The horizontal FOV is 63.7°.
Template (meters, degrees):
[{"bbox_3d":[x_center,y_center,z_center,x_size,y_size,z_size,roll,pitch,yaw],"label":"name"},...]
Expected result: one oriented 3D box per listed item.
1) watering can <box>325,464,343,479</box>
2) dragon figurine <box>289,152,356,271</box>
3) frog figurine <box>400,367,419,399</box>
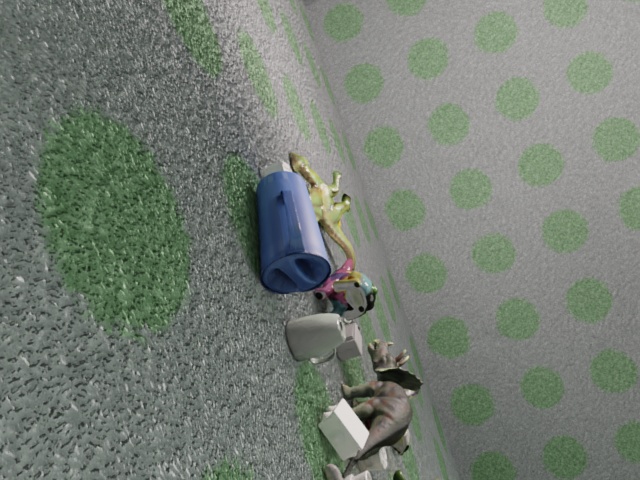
[{"bbox_3d":[0.094,0.584,0.889,0.347,0.103,0.227,52,21,-4],"label":"watering can"},{"bbox_3d":[0.005,-0.079,1.561,0.245,0.121,0.410,-20,89,-61],"label":"dragon figurine"},{"bbox_3d":[0.272,0.485,1.807,0.162,0.123,0.134,67,-24,20],"label":"frog figurine"}]
